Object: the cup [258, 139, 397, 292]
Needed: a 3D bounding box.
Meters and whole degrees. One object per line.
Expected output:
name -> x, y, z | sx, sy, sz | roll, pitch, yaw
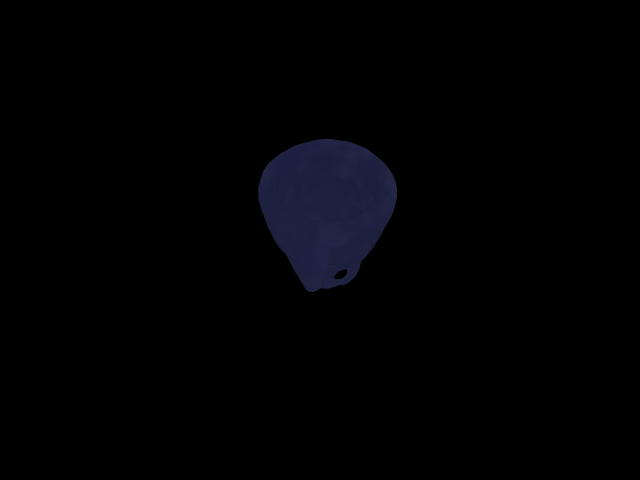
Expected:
cup -> 0.004, 0.001, 0.400 | 0.091, 0.095, 0.118 | 5, 51, 5
